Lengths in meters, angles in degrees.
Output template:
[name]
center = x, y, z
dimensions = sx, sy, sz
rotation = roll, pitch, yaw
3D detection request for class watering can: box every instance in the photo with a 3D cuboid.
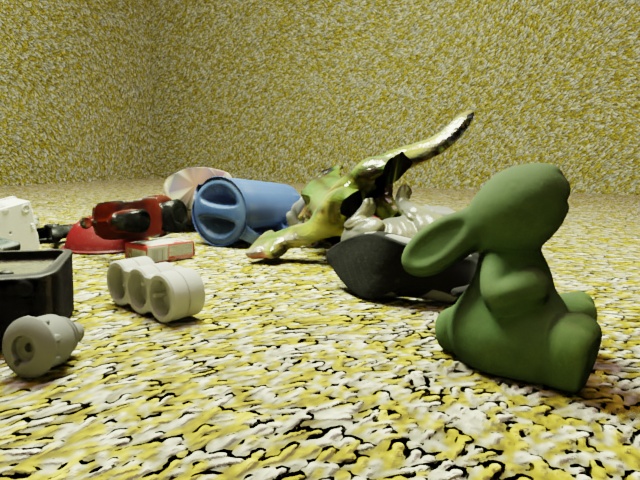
[watering can]
center = -0.250, -0.106, 1.241
dimensions = 0.349, 0.105, 0.221
rotation = -14, -10, -18

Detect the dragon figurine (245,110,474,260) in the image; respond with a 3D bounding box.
[dragon figurine]
center = 0.050, -0.092, 0.860
dimensions = 0.414, 0.120, 0.245
rotation = -42, 33, -14

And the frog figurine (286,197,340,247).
[frog figurine]
center = 0.003, -0.052, 1.031
dimensions = 0.137, 0.121, 0.162
rotation = -18, 20, 4
